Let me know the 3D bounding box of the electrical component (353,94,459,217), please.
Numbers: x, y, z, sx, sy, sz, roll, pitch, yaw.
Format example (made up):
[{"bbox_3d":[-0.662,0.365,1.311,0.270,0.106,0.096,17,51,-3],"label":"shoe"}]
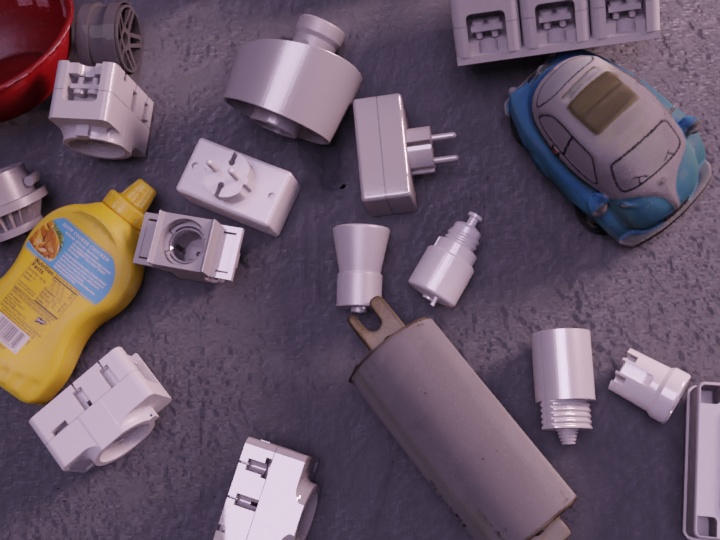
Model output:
[{"bbox_3d":[0.038,-0.091,0.837,0.076,0.047,0.083,-7,77,8],"label":"electrical component"}]

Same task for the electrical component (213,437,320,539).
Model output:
[{"bbox_3d":[-0.065,0.175,0.793,0.056,0.050,0.089,16,81,13],"label":"electrical component"}]

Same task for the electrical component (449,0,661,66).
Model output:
[{"bbox_3d":[0.144,-0.210,0.815,0.150,0.089,0.061,-7,121,8],"label":"electrical component"}]

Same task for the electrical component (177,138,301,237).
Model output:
[{"bbox_3d":[-0.099,-0.070,0.840,0.083,0.075,0.047,22,82,13],"label":"electrical component"}]

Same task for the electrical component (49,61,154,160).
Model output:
[{"bbox_3d":[-0.207,-0.124,0.863,0.050,0.089,0.055,4,78,10],"label":"electrical component"}]

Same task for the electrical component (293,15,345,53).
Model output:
[{"bbox_3d":[-0.039,-0.178,0.874,0.040,0.040,0.046,23,88,14],"label":"electrical component"}]

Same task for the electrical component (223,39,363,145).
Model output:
[{"bbox_3d":[-0.054,-0.139,0.837,0.099,0.099,0.064,22,88,13],"label":"electrical component"}]

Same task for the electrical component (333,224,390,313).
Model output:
[{"bbox_3d":[0.000,0.000,0.827,0.044,0.044,0.065,1,82,10],"label":"electrical component"}]

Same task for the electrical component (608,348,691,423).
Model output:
[{"bbox_3d":[0.208,0.082,0.775,0.046,0.040,0.040,29,84,20],"label":"electrical component"}]

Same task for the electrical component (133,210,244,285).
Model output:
[{"bbox_3d":[-0.130,-0.015,0.839,0.081,0.064,0.042,10,78,11],"label":"electrical component"}]

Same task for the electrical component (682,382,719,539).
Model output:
[{"bbox_3d":[0.282,0.135,0.741,0.109,0.056,0.108,3,78,10],"label":"electrical component"}]

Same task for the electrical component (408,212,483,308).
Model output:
[{"bbox_3d":[0.069,-0.008,0.817,0.040,0.040,0.078,29,84,14],"label":"electrical component"}]

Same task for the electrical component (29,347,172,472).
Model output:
[{"bbox_3d":[-0.197,0.112,0.829,0.089,0.050,0.055,-40,74,-1],"label":"electrical component"}]

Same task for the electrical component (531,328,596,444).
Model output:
[{"bbox_3d":[0.148,0.086,0.781,0.043,0.043,0.081,-4,77,9],"label":"electrical component"}]
